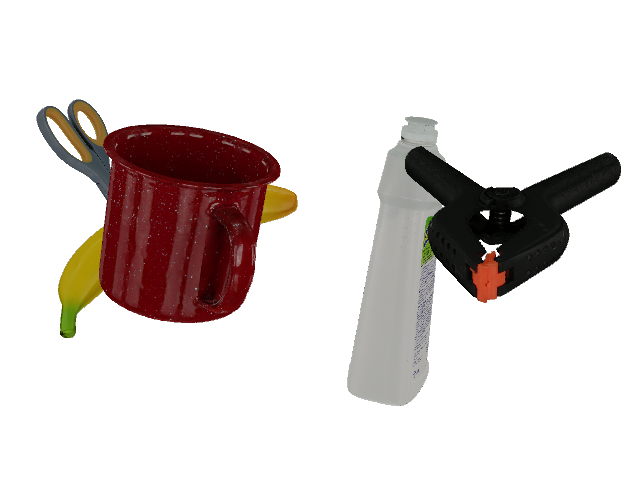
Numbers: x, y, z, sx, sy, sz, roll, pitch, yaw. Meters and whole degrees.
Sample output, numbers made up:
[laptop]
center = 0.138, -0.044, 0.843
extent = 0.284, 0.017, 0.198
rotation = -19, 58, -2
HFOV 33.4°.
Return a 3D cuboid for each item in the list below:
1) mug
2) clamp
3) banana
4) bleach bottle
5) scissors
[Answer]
[mug]
center = -0.067, -0.004, 0.561
extent = 0.093, 0.081, 0.117
rotation = -5, 27, -35
[clamp]
center = 0.119, -0.021, 0.760
extent = 0.165, 0.036, 0.209
rotation = 5, 28, 20
[banana]
center = -0.113, 0.000, 0.776
extent = 0.197, 0.070, 0.037
rotation = -31, -23, -17
[bleach bottle]
center = 0.075, 0.014, 0.950
extent = 0.068, 0.251, 0.102
rotation = 11, 18, 14
[scissors]
center = -0.211, -0.065, 1.093
extent = 0.016, 0.201, 0.096
rotation = -27, 27, 28
